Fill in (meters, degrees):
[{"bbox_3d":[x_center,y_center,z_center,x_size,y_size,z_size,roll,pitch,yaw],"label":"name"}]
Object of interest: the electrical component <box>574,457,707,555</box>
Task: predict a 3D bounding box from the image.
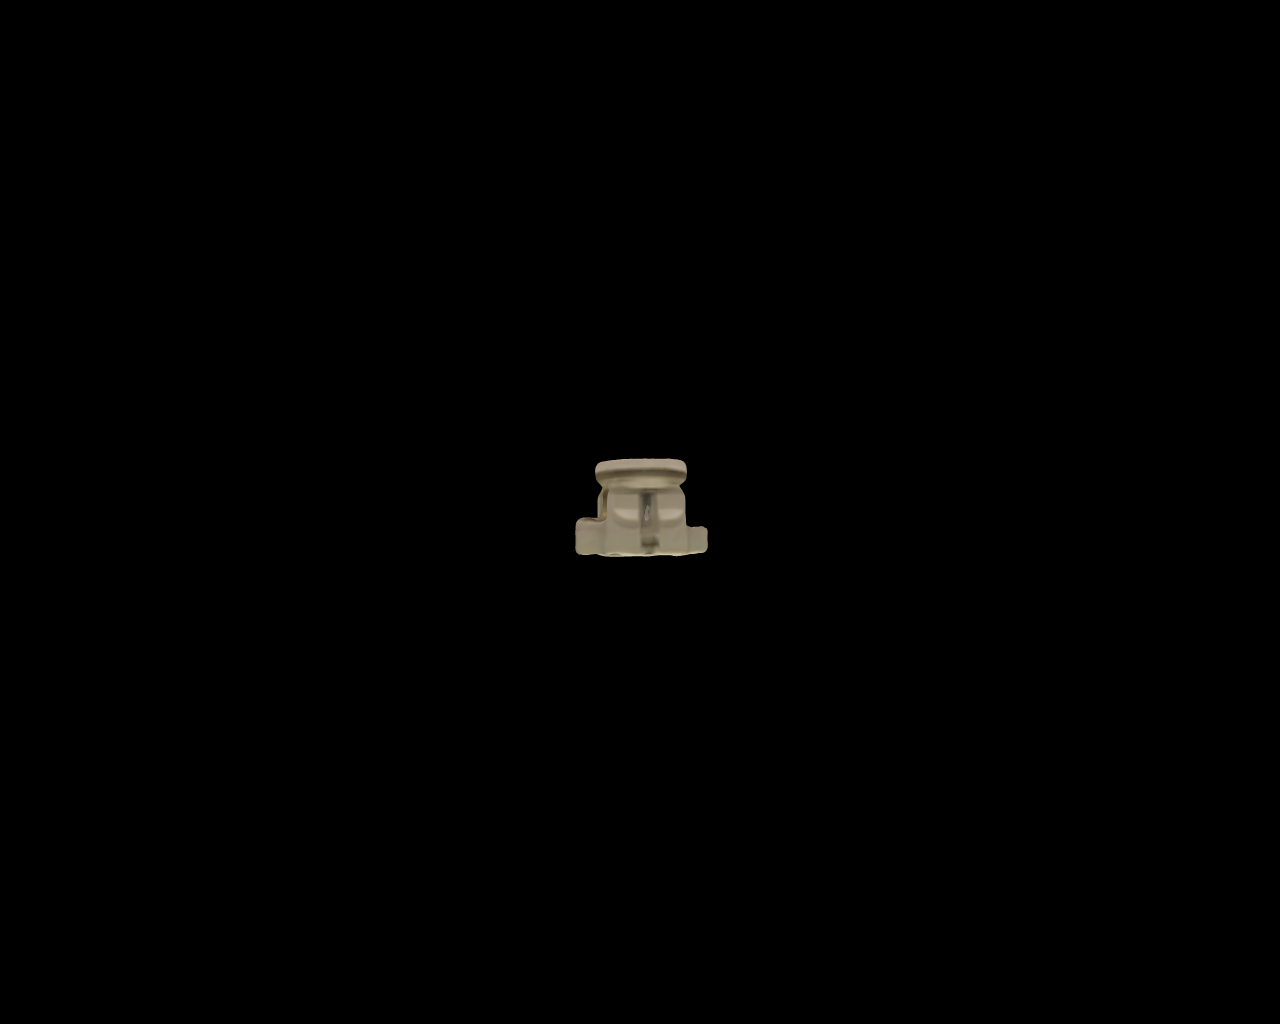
[{"bbox_3d":[0.001,-0.003,0.650,0.078,0.057,0.058,1,-4,-11],"label":"electrical component"}]
